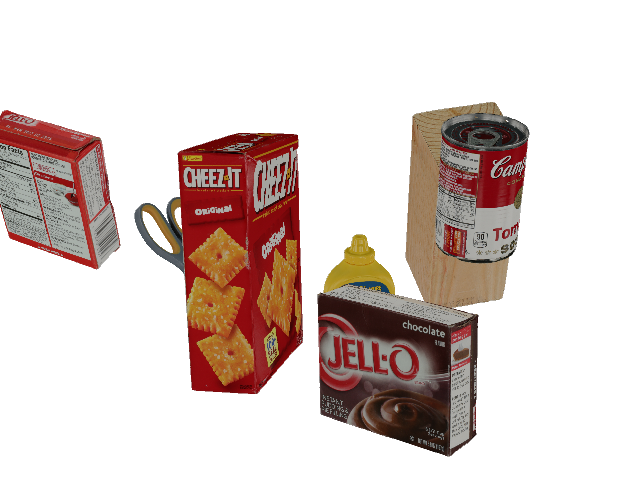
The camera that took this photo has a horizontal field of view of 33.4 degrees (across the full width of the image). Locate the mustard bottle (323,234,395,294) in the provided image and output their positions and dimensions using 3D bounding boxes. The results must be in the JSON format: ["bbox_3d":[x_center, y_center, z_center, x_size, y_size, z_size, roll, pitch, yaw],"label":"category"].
[{"bbox_3d":[0.053,0.083,1.444,0.096,0.192,0.058,-3,21,-7],"label":"mustard bottle"}]

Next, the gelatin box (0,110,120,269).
[{"bbox_3d":[-0.168,-0.032,0.671,0.073,0.089,0.030,17,43,22],"label":"gelatin box"}]

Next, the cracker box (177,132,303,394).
[{"bbox_3d":[-0.067,0.014,0.985,0.072,0.214,0.164,2,12,14],"label":"cracker box"}]

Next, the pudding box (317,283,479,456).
[{"bbox_3d":[0.050,0.084,0.715,0.114,0.090,0.039,10,20,38],"label":"pudding box"}]

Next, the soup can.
[{"bbox_3d":[0.126,-0.041,0.847,0.068,0.102,0.068,0,28,0],"label":"soup can"}]

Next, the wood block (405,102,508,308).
[{"bbox_3d":[0.147,-0.032,1.122,0.090,0.206,0.091,-10,45,-9],"label":"wood block"}]

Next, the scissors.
[{"bbox_3d":[-0.137,0.031,1.231,0.016,0.201,0.096,-29,15,39],"label":"scissors"}]
